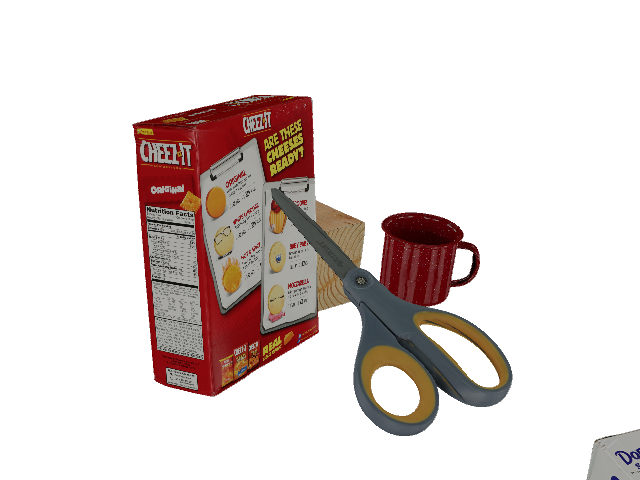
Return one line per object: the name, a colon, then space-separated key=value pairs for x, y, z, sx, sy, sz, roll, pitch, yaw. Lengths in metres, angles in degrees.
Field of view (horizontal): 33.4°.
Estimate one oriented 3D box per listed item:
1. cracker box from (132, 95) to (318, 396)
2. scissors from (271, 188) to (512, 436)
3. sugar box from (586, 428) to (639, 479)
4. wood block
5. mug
cracker box: x=-0.072 y=-0.003 z=0.875 sx=0.072 sy=0.214 sz=0.163 roll=7 pitch=17 yaw=30
scissors: x=0.017 y=0.042 z=0.622 sx=0.202 sy=0.016 sz=0.096 roll=33 pitch=53 yaw=24
sugar box: x=0.186 y=0.177 z=0.501 sx=0.048 sy=0.093 sz=0.176 roll=-9 pitch=29 yaw=-21
wood block: x=-0.060 y=-0.004 z=1.135 sx=0.090 sy=0.090 sz=0.206 roll=-13 pitch=28 yaw=-41
mug: x=0.124 y=0.024 z=1.221 sx=0.117 sy=0.081 sz=0.093 roll=4 pitch=25 yaw=-3
